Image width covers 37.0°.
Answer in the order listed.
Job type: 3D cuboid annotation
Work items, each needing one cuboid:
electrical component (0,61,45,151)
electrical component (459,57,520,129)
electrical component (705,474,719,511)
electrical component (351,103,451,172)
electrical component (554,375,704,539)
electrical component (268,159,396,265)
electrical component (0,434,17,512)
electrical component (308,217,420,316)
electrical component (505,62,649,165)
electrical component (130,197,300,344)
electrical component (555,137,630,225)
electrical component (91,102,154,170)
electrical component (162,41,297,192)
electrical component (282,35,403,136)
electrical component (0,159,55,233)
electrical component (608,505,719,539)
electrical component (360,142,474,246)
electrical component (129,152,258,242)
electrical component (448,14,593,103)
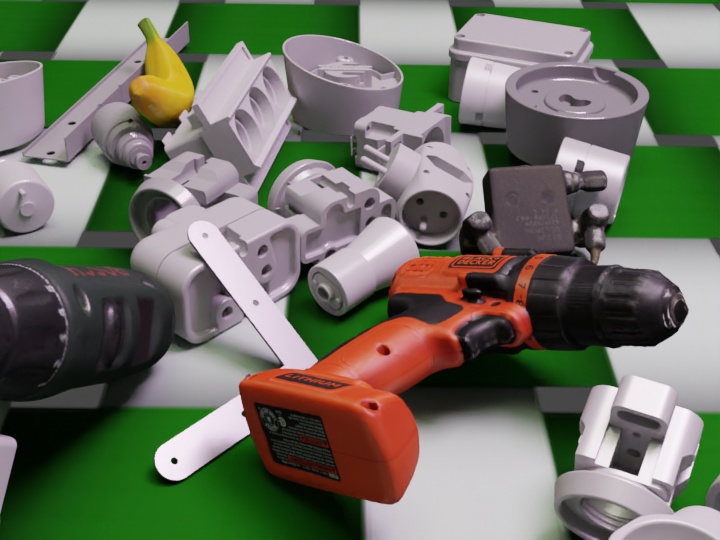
[{"bbox_3d":[-0.298,-0.135,0.849,0.099,0.064,0.099,1,34,-1],"label":"electrical component"},{"bbox_3d":[0.110,-0.144,0.887,0.047,0.055,0.055,12,34,10],"label":"electrical component"},{"bbox_3d":[0.195,0.105,0.500,0.055,0.055,0.047,28,45,35],"label":"electrical component"},{"bbox_3d":[0.031,-0.096,0.821,0.064,0.042,0.081,16,35,28],"label":"electrical component"},{"bbox_3d":[0.124,0.095,0.500,0.058,0.078,0.057,16,57,20],"label":"electrical component"},{"bbox_3d":[-0.025,-0.039,0.715,0.078,0.058,0.057,-23,42,-33],"label":"electrical component"},{"bbox_3d":[-0.202,0.103,0.456,0.100,0.099,0.048,10,-7,14],"label":"electrical component"},{"bbox_3d":[0.000,0.000,0.671,0.044,0.044,0.065,28,46,35],"label":"electrical component"},{"bbox_3d":[0.164,-0.112,0.831,0.108,0.060,0.108,1,33,0],"label":"electrical component"},{"bbox_3d":[-0.091,-0.004,0.660,0.059,0.053,0.095,26,40,34],"label":"electrical component"},{"bbox_3d":[0.161,-0.061,0.759,0.047,0.055,0.055,15,35,14],"label":"electrical component"},{"bbox_3d":[-0.177,-0.098,0.818,0.040,0.040,0.078,-15,36,-24],"label":"electrical component"},{"bbox_3d":[-0.097,-0.111,0.812,0.063,0.078,0.121,-20,26,22],"label":"electrical component"},{"bbox_3d":[-0.014,-0.154,0.887,0.099,0.064,0.099,1,33,-1],"label":"electrical component"},{"bbox_3d":[-0.243,-0.057,0.752,0.040,0.040,0.078,-18,37,-27],"label":"electrical component"},{"bbox_3d":[0.124,0.140,0.437,0.095,0.059,0.054,-20,38,-30],"label":"electrical component"},{"bbox_3d":[0.036,-0.063,0.748,0.079,0.043,0.077,29,30,-10],"label":"electrical component"},{"bbox_3d":[-0.116,-0.041,0.717,0.078,0.058,0.057,16,33,22],"label":"electrical component"},{"bbox_3d":[0.140,-0.179,0.938,0.113,0.057,0.078,13,35,18],"label":"electrical component"}]
